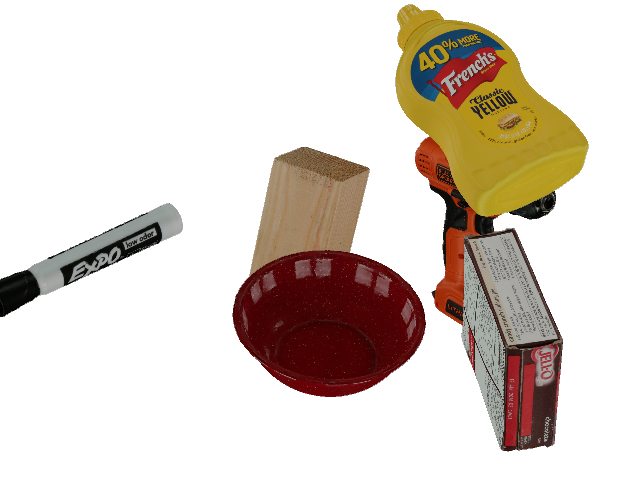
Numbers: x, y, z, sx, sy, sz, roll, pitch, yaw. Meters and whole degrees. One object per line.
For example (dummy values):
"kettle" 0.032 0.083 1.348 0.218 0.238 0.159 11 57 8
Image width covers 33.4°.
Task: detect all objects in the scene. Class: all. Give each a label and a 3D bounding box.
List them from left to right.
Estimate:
"marker" -0.129 0.010 0.582 0.120 0.020 0.020 -28 16 -34
"wood block" -0.019 0.005 1.258 0.090 0.206 0.090 20 21 18
"bowl" 0.006 0.080 0.908 0.162 0.055 0.162 2 40 -2
"mustard bottle" 0.113 -0.112 0.815 0.096 0.192 0.058 -25 -30 -10
"power drill" 0.163 0.000 1.046 0.057 0.188 0.185 -16 26 -24
"pudding box" 0.119 0.061 0.673 0.039 0.090 0.113 -8 37 -5
